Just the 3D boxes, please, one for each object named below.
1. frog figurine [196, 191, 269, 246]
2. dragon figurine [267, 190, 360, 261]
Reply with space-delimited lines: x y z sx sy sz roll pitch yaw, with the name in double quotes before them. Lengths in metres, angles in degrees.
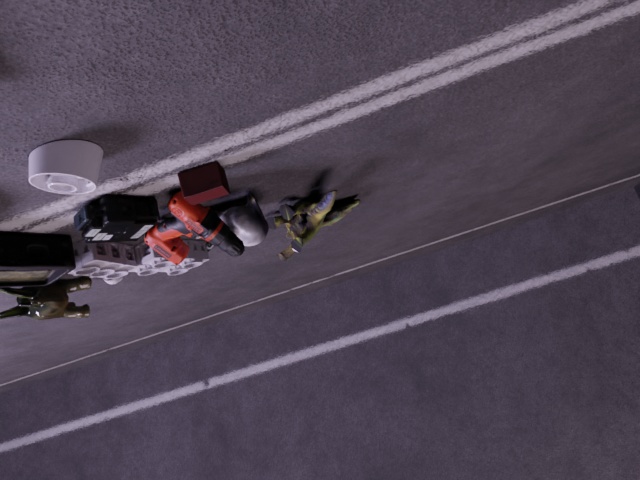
"frog figurine" -0.201 -0.027 1.151 0.160 0.122 0.138 -28 -175 -4
"dragon figurine" 0.004 -0.068 1.344 0.246 0.122 0.404 -28 178 -39
